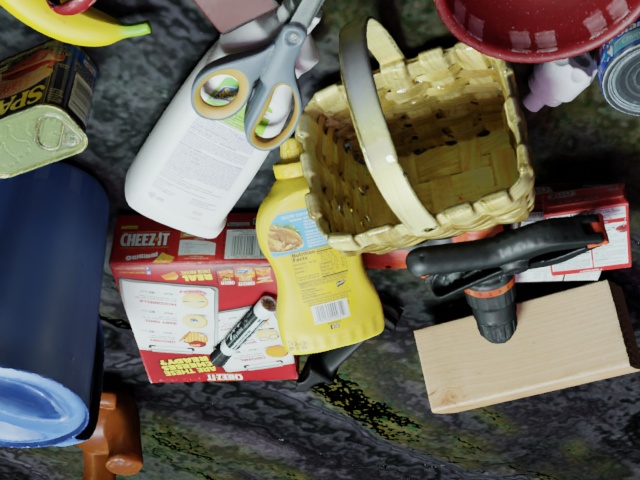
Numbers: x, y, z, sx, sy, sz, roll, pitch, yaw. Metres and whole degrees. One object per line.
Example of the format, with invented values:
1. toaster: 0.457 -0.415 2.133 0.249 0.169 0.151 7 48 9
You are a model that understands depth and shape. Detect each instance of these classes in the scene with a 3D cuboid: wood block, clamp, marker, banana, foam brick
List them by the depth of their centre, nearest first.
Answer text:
1. foam brick: -0.060 -0.197 0.760 0.053 0.078 0.051 -22 135 23
2. banana: -0.219 -0.201 0.795 0.070 0.037 0.197 -39 129 19
3. clamp: 0.157 0.010 0.914 0.172 0.039 0.120 -21 166 21
4. marker: -0.077 0.092 1.050 0.020 0.020 0.121 20 138 -22
5. wood block: 0.216 0.114 1.105 0.206 0.091 0.090 -18 165 22

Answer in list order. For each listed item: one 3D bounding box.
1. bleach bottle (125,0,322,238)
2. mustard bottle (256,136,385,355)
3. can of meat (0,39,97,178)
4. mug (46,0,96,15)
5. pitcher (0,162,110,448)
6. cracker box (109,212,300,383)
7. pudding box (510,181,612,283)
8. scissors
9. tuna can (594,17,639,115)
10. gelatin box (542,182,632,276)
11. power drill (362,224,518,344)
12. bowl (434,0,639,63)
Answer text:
1. bleach bottle: -0.069 -0.105 0.887 0.102 0.068 0.251 21 135 -25
2. mustard bottle: -0.006 0.001 0.959 0.096 0.058 0.191 -13 101 -3
3. can of meat: -0.234 -0.108 0.869 0.102 0.084 0.057 -16 138 21
4. mug: -0.169 -0.206 0.726 0.082 0.117 0.093 -23 158 34
5. pitcher: -0.249 0.056 0.947 0.145 0.243 0.149 12 140 -13
6. cracker box: -0.110 0.062 1.087 0.164 0.072 0.214 -1 142 4
7. pudding box: 0.228 -0.006 1.018 0.090 0.039 0.113 -1 138 3
8. scissors: -0.040 -0.150 0.787 0.096 0.016 0.202 9 132 -7
9. tuna can: 0.265 -0.140 0.854 0.086 0.033 0.086 1 141 1
10. gelatin box: 0.240 -0.009 0.961 0.073 0.030 0.089 -8 136 12
11. power drill: 0.093 0.034 1.033 0.188 0.057 0.184 -9 122 11
12. bowl: 0.159 -0.204 0.761 0.162 0.055 0.162 1 141 1
